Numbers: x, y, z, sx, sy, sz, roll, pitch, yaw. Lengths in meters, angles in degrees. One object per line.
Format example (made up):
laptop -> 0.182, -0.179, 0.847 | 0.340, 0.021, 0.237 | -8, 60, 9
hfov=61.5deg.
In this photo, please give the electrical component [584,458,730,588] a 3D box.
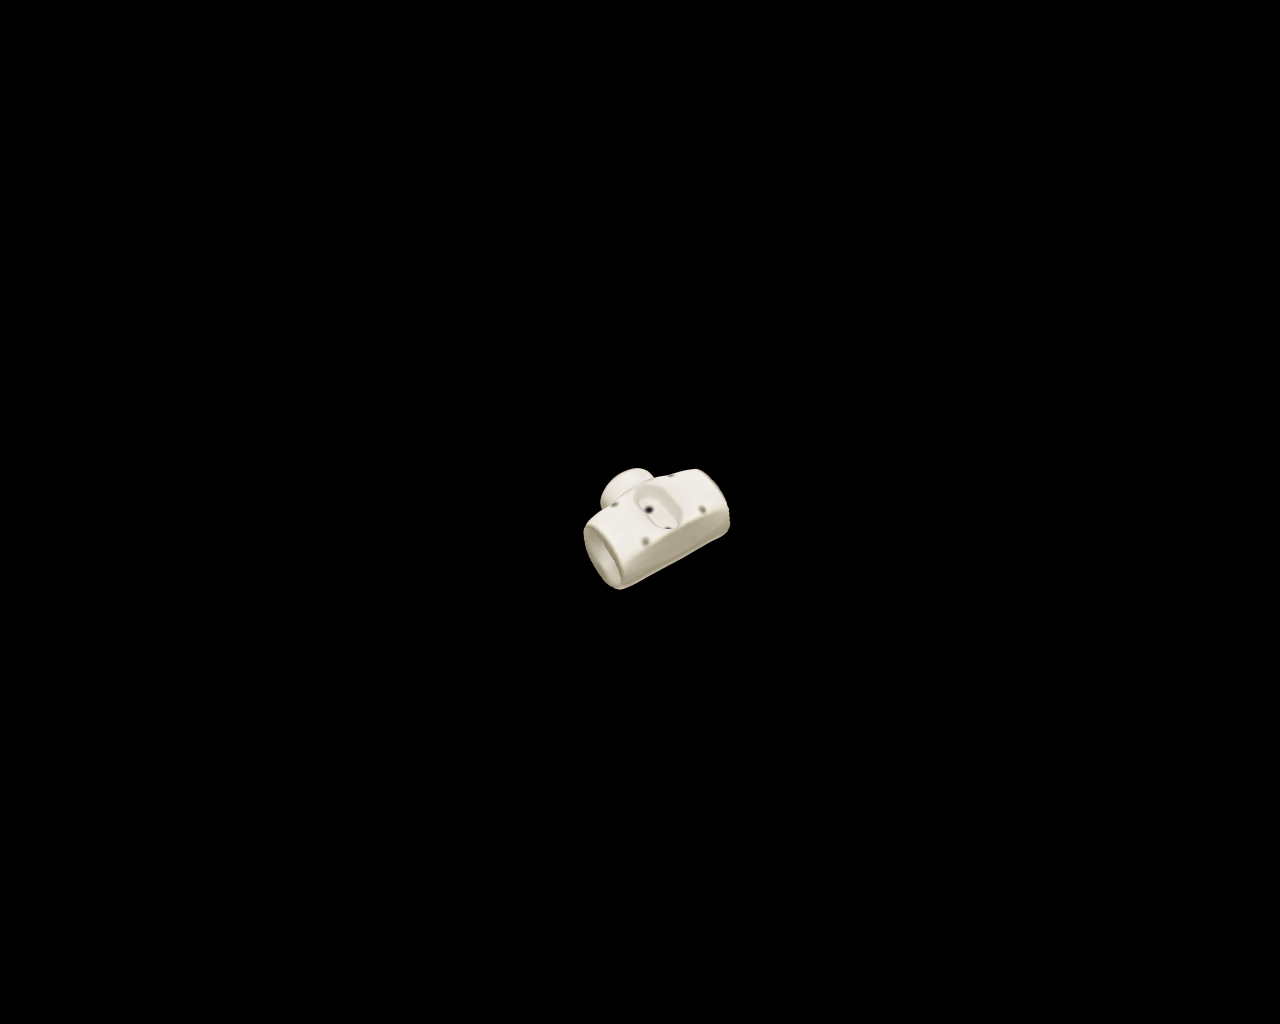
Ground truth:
electrical component -> 0.001, -0.003, 0.650 | 0.077, 0.079, 0.043 | -27, -33, -19
